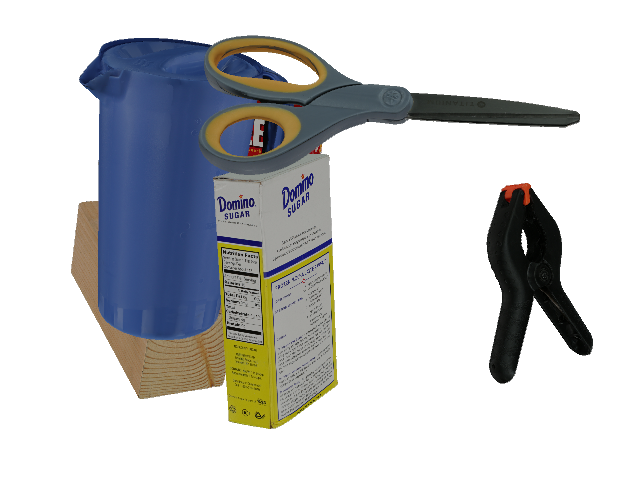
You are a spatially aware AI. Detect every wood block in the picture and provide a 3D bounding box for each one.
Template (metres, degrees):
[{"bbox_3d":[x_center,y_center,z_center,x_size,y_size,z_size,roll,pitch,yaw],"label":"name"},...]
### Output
[{"bbox_3d":[-0.168,0.050,1.049,0.090,0.091,0.206,-5,35,-31],"label":"wood block"}]

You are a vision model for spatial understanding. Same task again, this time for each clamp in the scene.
[{"bbox_3d":[0.177,0.039,0.932,0.120,0.171,0.039,-23,7,-40],"label":"clamp"}]

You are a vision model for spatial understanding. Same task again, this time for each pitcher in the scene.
[{"bbox_3d":[-0.118,-0.044,0.910,0.149,0.243,0.145,13,23,9],"label":"pitcher"}]

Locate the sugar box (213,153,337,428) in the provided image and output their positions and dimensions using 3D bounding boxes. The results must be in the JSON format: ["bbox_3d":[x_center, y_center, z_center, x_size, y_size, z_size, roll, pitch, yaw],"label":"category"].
[{"bbox_3d":[-0.029,0.033,0.744,0.048,0.176,0.093,4,16,30],"label":"sugar box"}]

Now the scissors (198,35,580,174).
[{"bbox_3d":[0.024,-0.058,0.556,0.202,0.096,0.016,19,-28,15],"label":"scissors"}]

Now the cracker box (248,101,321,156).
[{"bbox_3d":[-0.087,-0.093,1.535,0.164,0.214,0.072,10,22,7],"label":"cracker box"}]
